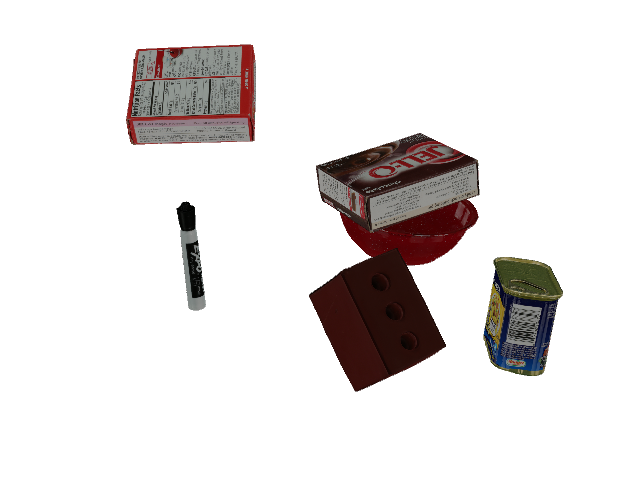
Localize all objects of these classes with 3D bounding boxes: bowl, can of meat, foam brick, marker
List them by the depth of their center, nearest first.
[{"bbox_3d":[0.038,0.055,0.730,0.052,0.078,0.051,-22,-9,-34],"label":"foam brick"},{"bbox_3d":[0.193,0.072,1.030,0.057,0.084,0.102,7,18,0],"label":"can of meat"},{"bbox_3d":[-0.135,0.016,1.113,0.020,0.121,0.020,-3,26,1],"label":"marker"},{"bbox_3d":[0.090,-0.016,1.186,0.162,0.055,0.162,5,25,-3],"label":"bowl"}]

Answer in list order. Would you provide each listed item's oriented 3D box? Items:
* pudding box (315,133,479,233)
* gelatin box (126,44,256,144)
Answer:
[{"bbox_3d":[0.066,-0.052,0.917,0.113,0.039,0.090,-21,28,-21],"label":"pudding box"},{"bbox_3d":[-0.091,-0.104,0.764,0.089,0.073,0.030,-2,-38,1],"label":"gelatin box"}]
